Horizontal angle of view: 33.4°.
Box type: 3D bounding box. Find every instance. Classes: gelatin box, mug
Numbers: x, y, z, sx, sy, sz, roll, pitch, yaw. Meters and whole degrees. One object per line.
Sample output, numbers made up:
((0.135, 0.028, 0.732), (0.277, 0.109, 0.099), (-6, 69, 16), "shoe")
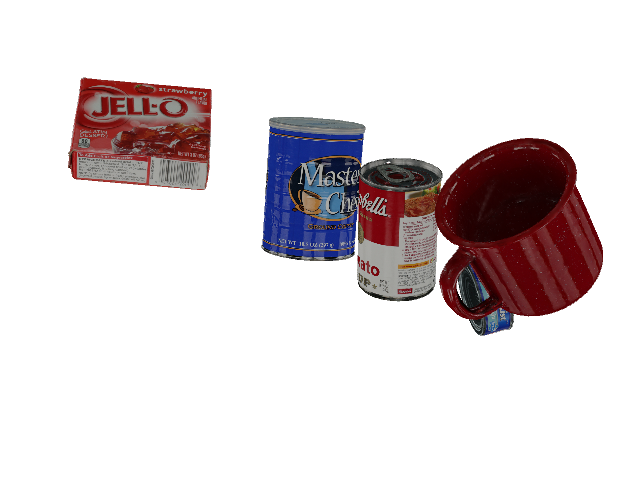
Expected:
((-0.117, -0.071, 0.703), (0.089, 0.073, 0.030), (5, -43, -9), "gelatin box")
((0.124, 0.003, 0.686), (0.093, 0.117, 0.081), (28, -21, 49), "mug")

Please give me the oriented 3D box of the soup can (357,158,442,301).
((0.065, -0.009, 0.884), (0.068, 0.102, 0.068), (0, 25, 0), "soup can")

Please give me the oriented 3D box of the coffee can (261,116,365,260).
((-0.008, -0.057, 1.145), (0.103, 0.140, 0.103), (4, 12, -1), "coffee can")

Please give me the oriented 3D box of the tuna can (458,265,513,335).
((0.174, 0.057, 1.135), (0.033, 0.086, 0.086), (-14, 1, -6), "tuna can")
